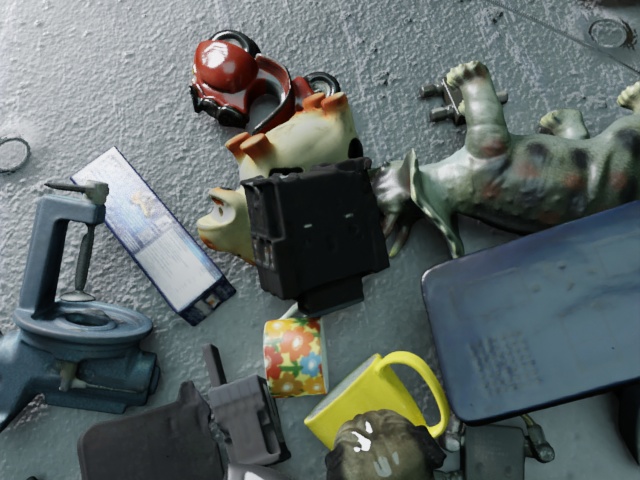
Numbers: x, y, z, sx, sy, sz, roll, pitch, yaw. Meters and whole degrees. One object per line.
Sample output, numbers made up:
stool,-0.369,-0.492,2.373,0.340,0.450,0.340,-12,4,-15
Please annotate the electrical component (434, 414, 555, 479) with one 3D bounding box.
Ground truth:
electrical component,0.150,0.187,0.474,0.102,0.045,0.078,10,68,7

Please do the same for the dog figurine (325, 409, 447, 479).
dog figurine,0.099,0.208,0.370,0.172,0.121,0.190,-7,113,10

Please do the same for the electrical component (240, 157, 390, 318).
electrical component,-0.001,-0.001,0.490,0.115,0.058,0.134,-16,102,-22

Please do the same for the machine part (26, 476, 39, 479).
machine part,-0.288,0.285,0.467,0.139,0.039,0.084,-43,78,-14

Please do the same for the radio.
radio,0.203,0.058,0.435,0.230,0.073,0.131,-19,67,10

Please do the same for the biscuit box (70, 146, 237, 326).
biscuit box,-0.175,-0.006,0.560,0.059,0.062,0.203,-40,71,-11

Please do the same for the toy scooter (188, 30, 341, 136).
toy scooter,-0.077,-0.153,0.607,0.184,0.075,0.135,25,73,7

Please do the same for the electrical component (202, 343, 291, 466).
electrical component,-0.068,0.148,0.489,0.048,0.074,0.119,-18,66,-2

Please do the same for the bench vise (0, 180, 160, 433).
bench vise,-0.251,0.059,0.493,0.224,0.129,0.240,13,94,0

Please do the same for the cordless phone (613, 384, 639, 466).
cordless phone,0.345,0.185,0.446,0.147,0.088,0.184,-17,73,-3

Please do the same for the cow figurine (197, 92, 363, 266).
cow figurine,-0.038,-0.053,0.544,0.195,0.086,0.127,-36,113,-19

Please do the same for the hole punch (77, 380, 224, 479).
hole punch,-0.148,0.211,0.472,0.116,0.092,0.142,-6,62,-31

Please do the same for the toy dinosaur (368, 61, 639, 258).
toy dinosaur,0.227,-0.059,0.534,0.405,0.131,0.192,3,81,0

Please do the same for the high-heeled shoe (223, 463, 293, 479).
high-heeled shoe,-0.072,0.279,0.353,0.145,0.086,0.249,39,52,6

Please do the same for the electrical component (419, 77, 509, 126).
electrical component,0.167,-0.167,0.624,0.094,0.021,0.063,-14,68,-2
